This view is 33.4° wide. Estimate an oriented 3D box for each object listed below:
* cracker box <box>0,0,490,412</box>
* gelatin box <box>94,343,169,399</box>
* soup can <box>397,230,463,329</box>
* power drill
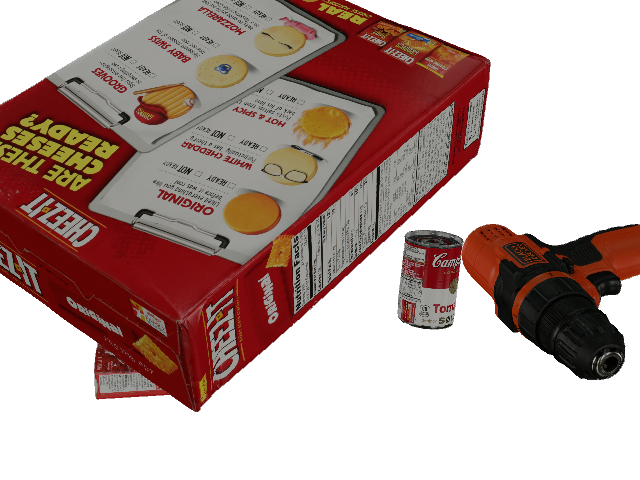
[{"bbox_3d":[-0.046,-0.041,0.514,0.164,0.072,0.213,29,53,28],"label":"cracker box"},{"bbox_3d":[-0.147,0.092,0.874,0.073,0.030,0.089,-2,28,-9],"label":"gelatin box"},{"bbox_3d":[0.127,0.045,1.247,0.068,0.102,0.068,4,15,-1],"label":"soup can"},{"bbox_3d":[0.215,0.028,0.754,0.187,0.057,0.184,-9,28,-15],"label":"power drill"}]
